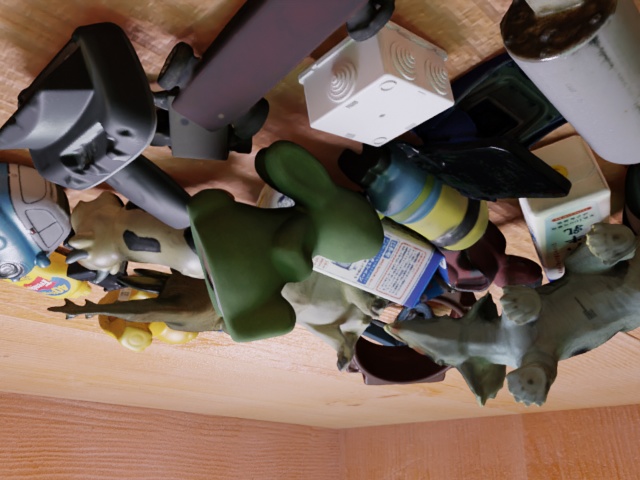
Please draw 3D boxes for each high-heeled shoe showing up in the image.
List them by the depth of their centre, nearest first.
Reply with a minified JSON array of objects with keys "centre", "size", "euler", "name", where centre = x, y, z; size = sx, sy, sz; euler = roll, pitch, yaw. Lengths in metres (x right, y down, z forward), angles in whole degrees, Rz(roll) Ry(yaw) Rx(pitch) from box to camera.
[{"centre":[0.368,-0.022,0.659],"size":[0.248,0.086,0.145],"euler":[45,165,-34],"name":"high-heeled shoe"}]

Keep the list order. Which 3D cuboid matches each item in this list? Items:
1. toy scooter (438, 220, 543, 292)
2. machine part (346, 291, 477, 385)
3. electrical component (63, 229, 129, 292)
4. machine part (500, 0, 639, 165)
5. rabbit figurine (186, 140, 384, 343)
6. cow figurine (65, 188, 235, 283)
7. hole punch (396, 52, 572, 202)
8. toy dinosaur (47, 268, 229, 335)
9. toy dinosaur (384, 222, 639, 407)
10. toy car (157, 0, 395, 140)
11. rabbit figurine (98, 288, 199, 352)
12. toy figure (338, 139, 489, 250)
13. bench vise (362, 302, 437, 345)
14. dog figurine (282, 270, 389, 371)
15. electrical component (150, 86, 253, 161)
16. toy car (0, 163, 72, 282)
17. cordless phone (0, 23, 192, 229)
[{"centre":[0.181,0.017,0.683],"size":[0.184,0.075,0.135],"euler":[7,152,40],"name":"toy scooter"},{"centre":[0.134,0.132,0.836],"size":[0.201,0.087,0.201],"euler":[-1,122,-4],"name":"machine part"},{"centre":[-0.311,0.020,0.731],"size":[0.048,0.075,0.119],"euler":[-10,157,23],"name":"electrical component"},{"centre":[0.208,-0.122,0.398],"size":[0.243,0.079,0.079],"euler":[22,148,-40],"name":"machine part"},{"centre":[-0.028,-0.010,0.495],"size":[0.170,0.159,0.121],"euler":[-18,-171,-17],"name":"rabbit figurine"},{"centre":[-0.191,-0.006,0.599],"size":[0.195,0.127,0.085],"euler":[13,155,17],"name":"cow figurine"},{"centre":[0.151,-0.092,0.474],"size":[0.142,0.092,0.116],"euler":[19,169,-35],"name":"hole punch"},{"centre":[-0.169,0.083,0.749],"size":[0.199,0.105,0.471],"euler":[0,174,8],"name":"toy dinosaur"},{"centre":[0.276,0.065,0.570],"size":[0.405,0.131,0.192],"euler":[-27,168,9],"name":"toy dinosaur"},{"centre":[-0.039,-0.145,0.386],"size":[0.089,0.053,0.202],"euler":[26,142,-33],"name":"toy car"},{"centre":[-0.301,0.148,0.960],"size":[0.162,0.122,0.173],"euler":[-14,153,40],"name":"rabbit figurine"},{"centre":[0.101,-0.046,0.554],"size":[0.180,0.089,0.082],"euler":[20,154,-40],"name":"toy figure"},{"centre":[0.141,0.180,1.007],"size":[0.240,0.129,0.224],"euler":[24,151,-26],"name":"bench vise"},{"centre":[-0.018,0.055,0.673],"size":[0.191,0.121,0.172],"euler":[32,178,7],"name":"dog figurine"},{"centre":[-0.112,-0.105,0.493],"size":[0.102,0.045,0.078],"euler":[-1,127,-2],"name":"electrical component"},{"centre":[-0.338,-0.033,0.604],"size":[0.103,0.109,0.161],"euler":[-16,147,-16],"name":"toy car"},{"centre":[-0.158,-0.073,0.456],"size":[0.147,0.089,0.184],"euler":[-20,133,39],"name":"cordless phone"}]
